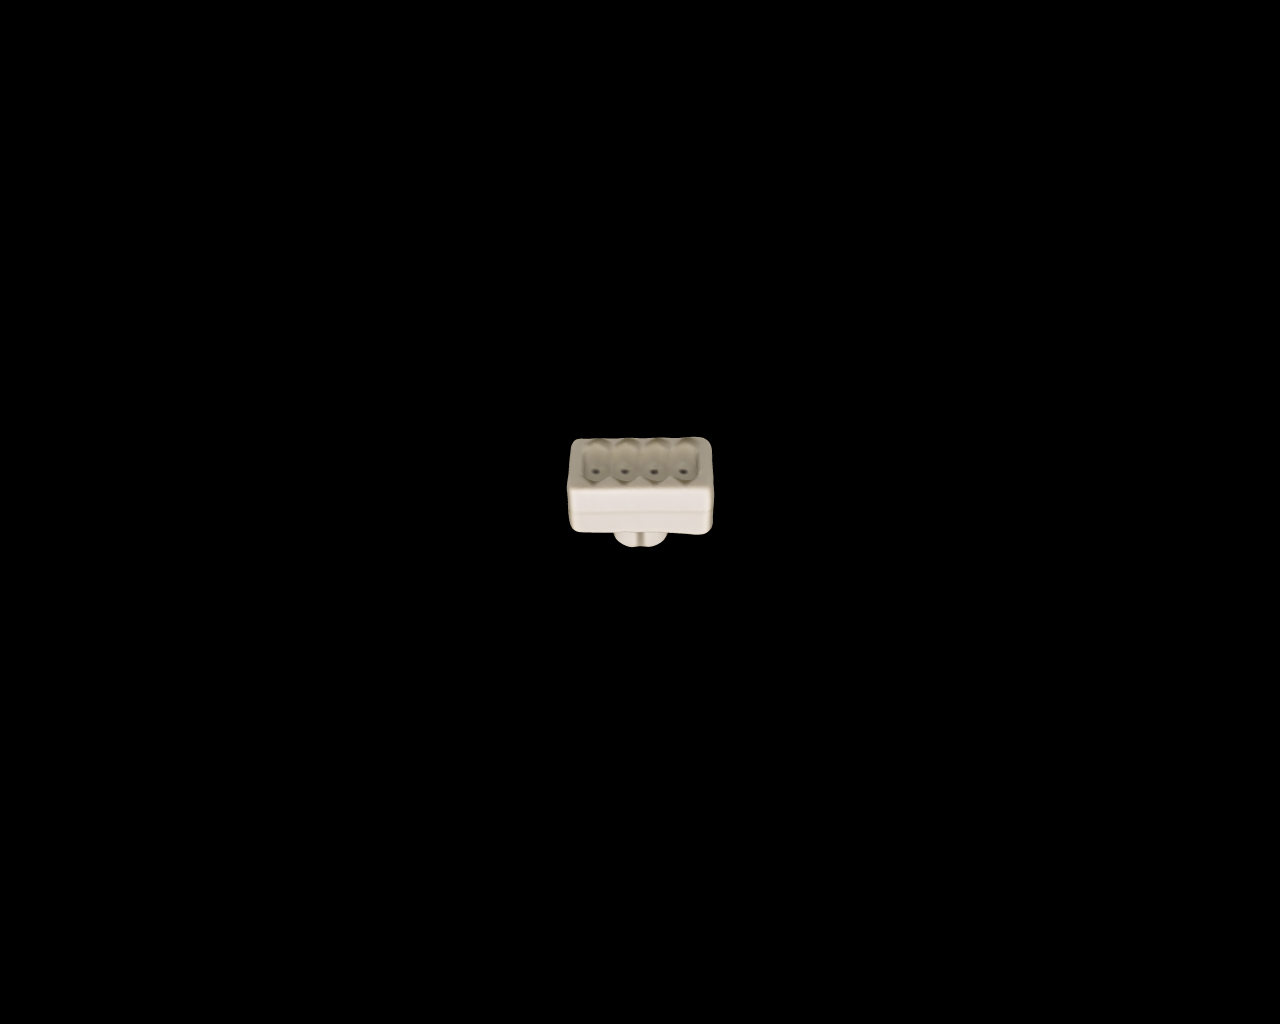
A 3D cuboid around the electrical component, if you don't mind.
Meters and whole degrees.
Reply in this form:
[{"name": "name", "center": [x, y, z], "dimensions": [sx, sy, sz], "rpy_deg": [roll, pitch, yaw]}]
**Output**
[{"name": "electrical component", "center": [0.001, -0.003, 0.650], "dimensions": [0.083, 0.075, 0.047], "rpy_deg": [0, 44, 0]}]
